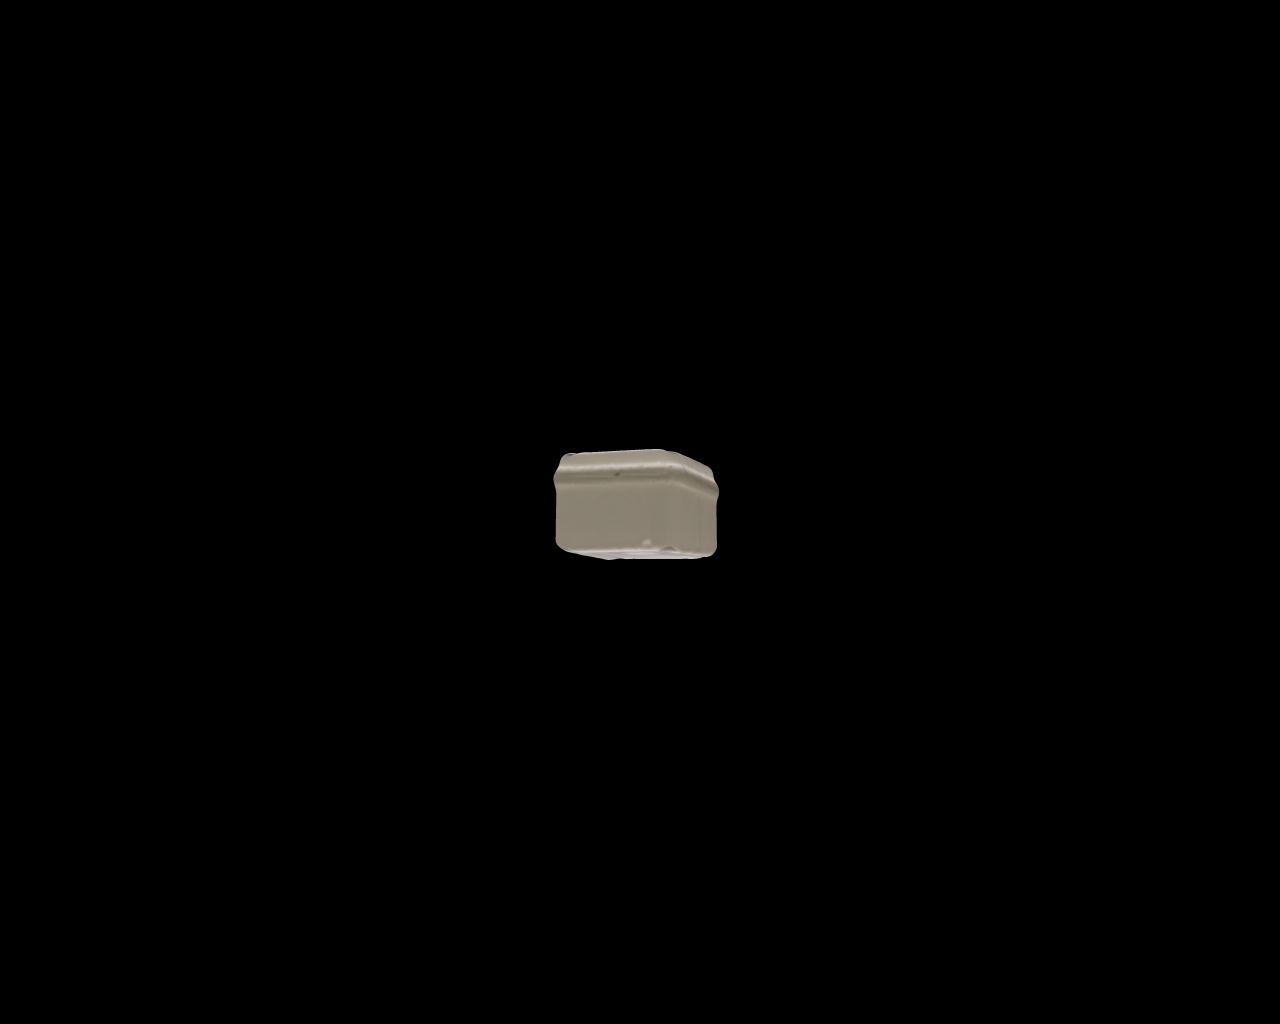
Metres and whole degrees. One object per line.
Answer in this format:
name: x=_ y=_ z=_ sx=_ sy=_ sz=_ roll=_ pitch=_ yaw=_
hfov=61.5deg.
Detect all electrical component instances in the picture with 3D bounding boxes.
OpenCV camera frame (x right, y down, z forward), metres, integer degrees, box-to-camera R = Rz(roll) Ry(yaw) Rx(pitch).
electrical component: x=0.001 y=-0.003 z=0.650 sx=0.078 sy=0.057 sz=0.113 roll=-1 pitch=-5 yaw=15
